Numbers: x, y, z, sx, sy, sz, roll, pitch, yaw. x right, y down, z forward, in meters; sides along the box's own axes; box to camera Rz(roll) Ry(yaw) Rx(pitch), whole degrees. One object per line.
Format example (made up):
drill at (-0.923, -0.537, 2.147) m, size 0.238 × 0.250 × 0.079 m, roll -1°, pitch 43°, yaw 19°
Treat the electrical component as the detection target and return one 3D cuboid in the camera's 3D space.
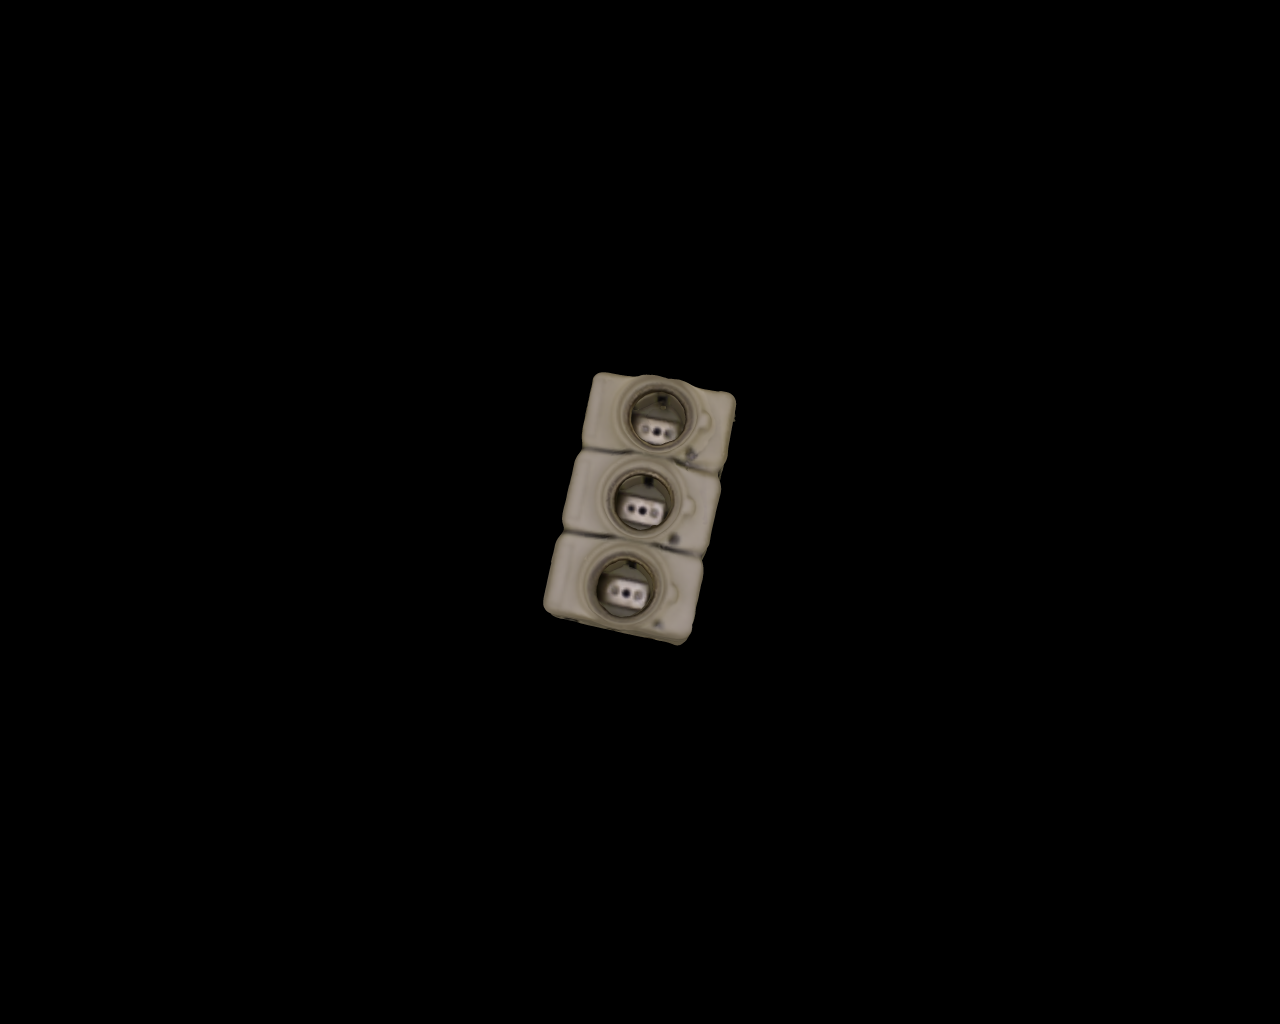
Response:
electrical component at (0.001, -0.003, 0.650) m, size 0.089 × 0.150 × 0.061 m, roll 11°, pitch -11°, yaw 2°
